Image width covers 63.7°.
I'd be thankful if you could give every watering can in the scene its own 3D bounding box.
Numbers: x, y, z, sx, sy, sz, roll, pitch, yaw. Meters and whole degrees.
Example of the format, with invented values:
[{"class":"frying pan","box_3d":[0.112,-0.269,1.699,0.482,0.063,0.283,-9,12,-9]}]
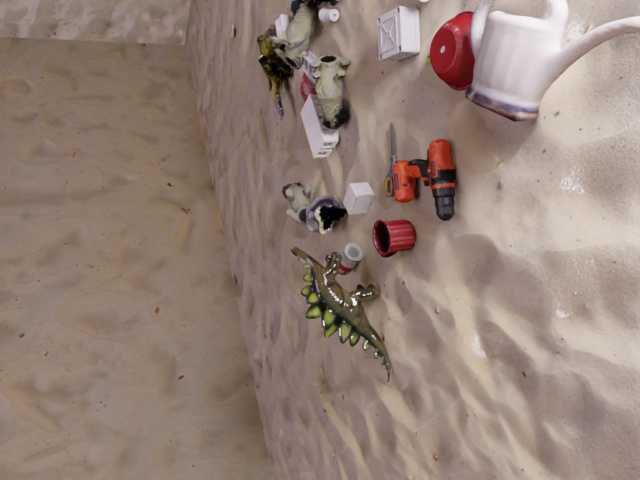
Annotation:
[{"class":"watering can","box_3d":[0.358,-0.304,0.862,0.354,0.104,0.219,-127,38,-51]}]

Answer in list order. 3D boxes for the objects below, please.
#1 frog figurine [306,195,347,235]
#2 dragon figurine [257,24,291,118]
[{"class":"frog figurine","box_3d":[0.005,-0.086,1.715,0.138,0.122,0.160,-62,16,-3]},{"class":"dragon figurine","box_3d":[-0.185,-0.673,2.071,0.242,0.122,0.410,175,91,-84]}]
